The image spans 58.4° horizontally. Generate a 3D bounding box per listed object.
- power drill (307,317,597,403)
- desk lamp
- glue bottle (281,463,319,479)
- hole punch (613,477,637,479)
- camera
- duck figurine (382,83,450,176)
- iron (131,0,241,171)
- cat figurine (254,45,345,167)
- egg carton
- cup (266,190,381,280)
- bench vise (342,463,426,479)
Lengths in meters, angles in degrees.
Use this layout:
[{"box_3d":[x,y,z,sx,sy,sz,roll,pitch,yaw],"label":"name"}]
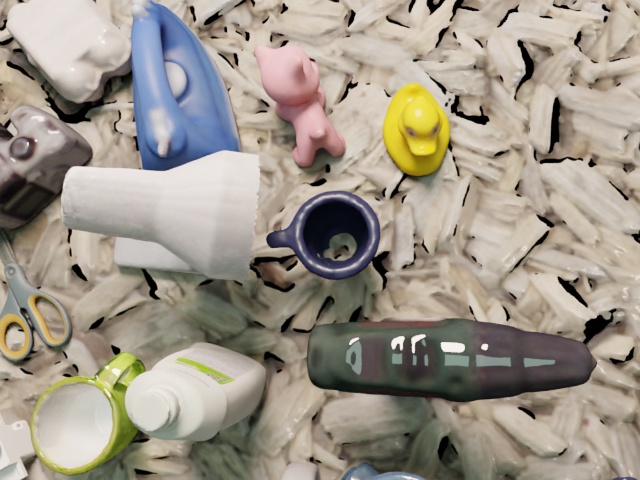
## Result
[{"box_3d":[0.106,0.108,0.538,0.229,0.208,0.076,-1,81,4],"label":"power drill"},{"box_3d":[-0.144,-0.019,0.573,0.203,0.213,0.118,3,81,5],"label":"desk lamp"},{"box_3d":[-0.024,0.266,0.540,0.037,0.173,0.078,-4,81,4],"label":"glue bottle"},{"box_3d":[0.290,0.293,0.555,0.108,0.091,0.101,-16,80,2],"label":"hole punch"},{"box_3d":[-0.369,-0.107,0.660,0.136,0.101,0.143,43,86,9],"label":"camera"},{"box_3d":[0.109,-0.131,0.637,0.077,0.086,0.104,-6,81,3],"label":"duck figurine"},{"box_3d":[-0.174,-0.180,0.637,0.118,0.141,0.258,-15,80,2],"label":"iron"},{"box_3d":[-0.022,-0.157,0.635,0.067,0.118,0.128,-24,80,0],"label":"cat figurine"},{"box_3d":[-0.302,-0.242,0.692,0.107,0.069,0.150,-44,81,-3],"label":"egg carton"},{"box_3d":[0.006,0.002,0.619,0.117,0.095,0.092,-6,81,3],"label":"cup"},{"box_3d":[0.106,0.288,0.504,0.207,0.220,0.121,21,83,7],"label":"bench vise"}]
